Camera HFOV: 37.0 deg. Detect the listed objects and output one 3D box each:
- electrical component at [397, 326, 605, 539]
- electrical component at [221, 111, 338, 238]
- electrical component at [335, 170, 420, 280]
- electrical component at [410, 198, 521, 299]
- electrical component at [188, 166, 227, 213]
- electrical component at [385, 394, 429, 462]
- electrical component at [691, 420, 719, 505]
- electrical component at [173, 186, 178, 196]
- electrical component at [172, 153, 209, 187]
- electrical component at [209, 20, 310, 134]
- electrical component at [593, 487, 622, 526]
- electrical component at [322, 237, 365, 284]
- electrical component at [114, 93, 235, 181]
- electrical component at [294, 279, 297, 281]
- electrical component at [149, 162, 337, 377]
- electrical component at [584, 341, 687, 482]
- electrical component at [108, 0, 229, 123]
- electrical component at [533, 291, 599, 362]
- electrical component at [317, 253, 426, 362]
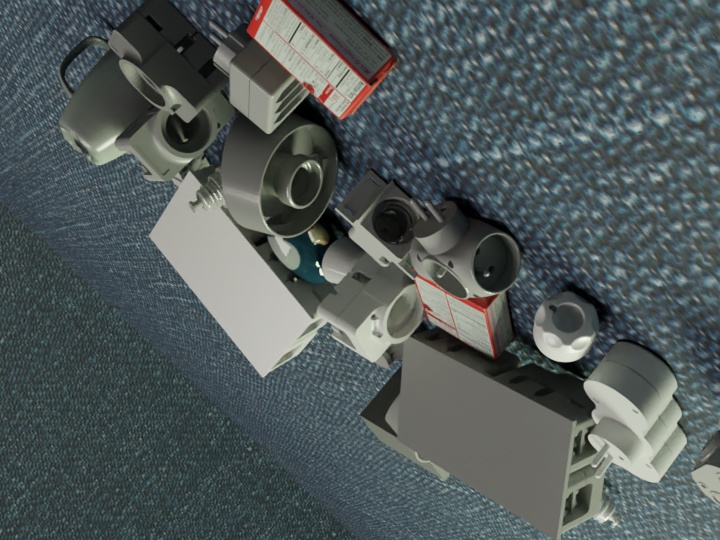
[{"bbox_3d":[0.118,0.126,0.898,0.186,0.060,0.105,26,121,44],"label":"electrical component"},{"bbox_3d":[-0.064,-0.076,0.826,0.064,0.099,0.099,23,156,33],"label":"electrical component"},{"bbox_3d":[0.022,-0.033,0.832,0.081,0.042,0.064,42,168,-2],"label":"electrical component"},{"bbox_3d":[0.064,-0.021,0.759,0.079,0.044,0.077,49,163,-26],"label":"electrical component"},{"bbox_3d":[-0.123,-0.077,0.998,0.040,0.078,0.040,48,159,25],"label":"electrical component"},{"bbox_3d":[0.074,0.132,1.045,0.064,0.099,0.099,43,165,18],"label":"electrical component"},{"bbox_3d":[0.259,0.130,0.689,0.080,0.051,0.080,38,163,13],"label":"electrical component"},{"bbox_3d":[-0.162,-0.060,1.158,0.077,0.065,0.047,14,161,3],"label":"electrical component"},{"bbox_3d":[-0.192,-0.115,1.109,0.055,0.048,0.066,27,161,20],"label":"electrical component"},{"bbox_3d":[-0.076,-0.146,0.752,0.077,0.047,0.065,40,164,5],"label":"electrical component"},{"bbox_3d":[0.217,0.215,1.032,0.078,0.040,0.040,39,164,6],"label":"electrical component"},{"bbox_3d":[0.000,0.000,0.963,0.055,0.045,0.045,28,159,39],"label":"electrical component"},{"bbox_3d":[-0.158,-0.123,0.927,0.050,0.089,0.056,49,163,-23],"label":"electrical component"},{"bbox_3d":[-0.073,-0.015,1.098,0.062,0.043,0.043,36,163,24],"label":"electrical component"},{"bbox_3d":[-0.111,-0.004,1.059,0.186,0.060,0.105,50,132,10],"label":"electrical component"},{"bbox_3d":[0.190,0.117,0.774,0.052,0.073,0.138,30,160,36],"label":"electrical component"},{"bbox_3d":[-0.154,-0.167,0.863,0.089,0.055,0.050,45,164,-12],"label":"electrical component"},{"bbox_3d":[0.142,0.044,0.750,0.043,0.043,0.062,36,165,18],"label":"electrical component"},{"bbox_3d":[0.019,0.026,0.905,0.056,0.089,0.050,29,160,37],"label":"electrical component"}]
